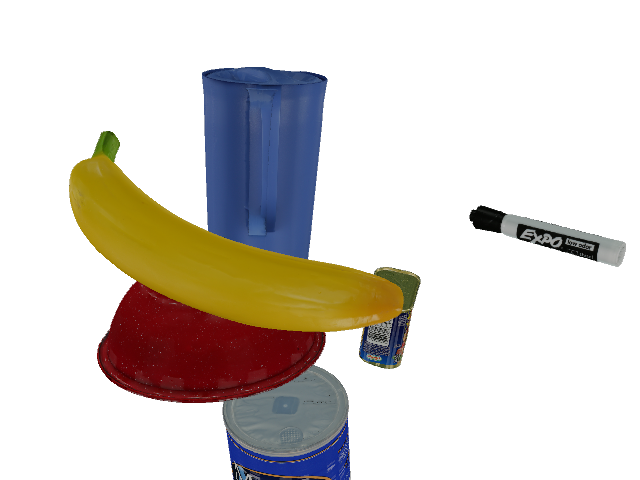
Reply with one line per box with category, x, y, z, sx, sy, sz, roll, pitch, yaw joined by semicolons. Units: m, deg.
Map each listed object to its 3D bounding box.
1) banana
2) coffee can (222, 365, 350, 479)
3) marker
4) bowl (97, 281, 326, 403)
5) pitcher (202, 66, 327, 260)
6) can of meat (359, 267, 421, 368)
banana;-0.057;0.001;0.519;0.198;0.069;0.037;30;-30;22
coffee can;-0.025;0.188;0.903;0.103;0.140;0.103;-2;36;2
marker;0.168;-0.005;0.804;0.121;0.020;0.020;17;9;30
bowl;-0.077;0.049;0.746;0.162;0.055;0.162;-2;23;1
pitcher;-0.065;-0.062;1.152;0.145;0.243;0.148;16;21;40
can of meat;0.081;0.093;1.279;0.057;0.084;0.102;12;26;7
